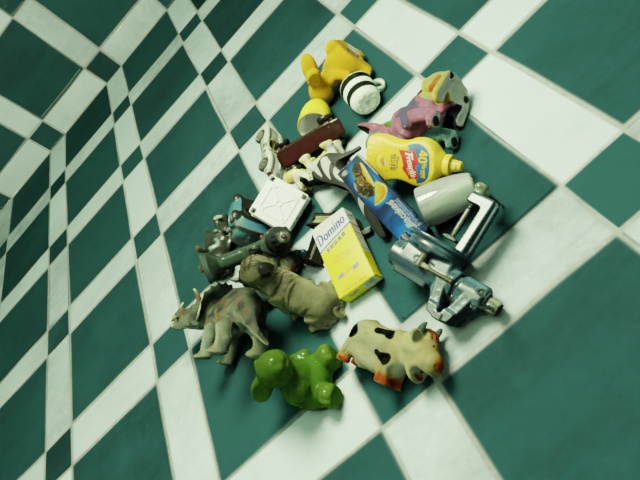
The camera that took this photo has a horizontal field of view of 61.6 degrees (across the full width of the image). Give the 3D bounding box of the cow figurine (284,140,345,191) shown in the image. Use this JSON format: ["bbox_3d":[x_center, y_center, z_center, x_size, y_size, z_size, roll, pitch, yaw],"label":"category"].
[{"bbox_3d":[-0.006,-0.161,1.293,0.167,0.068,0.098,-33,80,26],"label":"cow figurine"}]

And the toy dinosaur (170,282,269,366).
[{"bbox_3d":[-0.185,0.165,1.163,0.405,0.131,0.192,-22,57,50],"label":"toy dinosaur"}]

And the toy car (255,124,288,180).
[{"bbox_3d":[-0.128,-0.231,1.450,0.056,0.073,0.202,-33,46,24],"label":"toy car"}]

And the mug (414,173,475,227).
[{"bbox_3d":[0.243,-0.083,1.011,0.107,0.080,0.109,-22,13,22],"label":"mug"}]

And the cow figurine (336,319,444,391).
[{"bbox_3d":[0.131,0.189,0.929,0.195,0.085,0.127,16,82,49],"label":"cow figurine"}]

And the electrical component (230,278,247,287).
[{"bbox_3d":[-0.180,0.069,1.325,0.078,0.045,0.102,-21,51,35],"label":"electrical component"}]

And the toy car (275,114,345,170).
[{"bbox_3d":[-0.023,-0.242,1.352,0.202,0.089,0.053,-26,4,28],"label":"toy car"}]

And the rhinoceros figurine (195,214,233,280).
[{"bbox_3d":[-0.268,0.014,1.424,0.112,0.073,0.190,-32,47,27],"label":"rhinoceros figurine"}]

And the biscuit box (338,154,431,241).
[{"bbox_3d":[0.125,-0.073,1.038,0.059,0.063,0.203,-44,79,10],"label":"biscuit box"}]

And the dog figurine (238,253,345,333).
[{"bbox_3d":[-0.056,0.100,1.078,0.172,0.190,0.121,-2,64,41],"label":"dog figurine"}]

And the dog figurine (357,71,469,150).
[{"bbox_3d":[0.189,-0.255,1.145,0.219,0.108,0.191,2,67,47],"label":"dog figurine"}]

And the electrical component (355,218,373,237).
[{"bbox_3d":[0.071,-0.016,1.160,0.094,0.021,0.063,-28,47,28],"label":"electrical component"}]

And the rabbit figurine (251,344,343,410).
[{"bbox_3d":[-0.060,0.244,1.003,0.159,0.170,0.121,-17,54,35],"label":"rabbit figurine"}]

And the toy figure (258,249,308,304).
[{"bbox_3d":[-0.086,0.079,1.225,0.064,0.058,0.154,42,95,10],"label":"toy figure"}]

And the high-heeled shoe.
[{"bbox_3d":[0.060,-0.091,1.163,0.145,0.086,0.249,-31,61,34],"label":"high-heeled shoe"}]

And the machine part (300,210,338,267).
[{"bbox_3d":[-0.002,-0.004,1.213,0.084,0.039,0.139,0,62,34],"label":"machine part"}]

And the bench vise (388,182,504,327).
[{"bbox_3d":[0.237,0.018,0.913,0.224,0.128,0.240,33,93,46],"label":"bench vise"}]

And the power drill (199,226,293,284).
[{"bbox_3d":[-0.159,0.025,1.193,0.207,0.086,0.232,-27,0,-3],"label":"power drill"}]

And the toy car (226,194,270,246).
[{"bbox_3d":[-0.193,-0.040,1.370,0.103,0.109,0.162,-58,29,24],"label":"toy car"}]

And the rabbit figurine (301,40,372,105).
[{"bbox_3d":[0.028,-0.420,1.390,0.173,0.162,0.122,-48,51,36],"label":"rabbit figurine"}]
